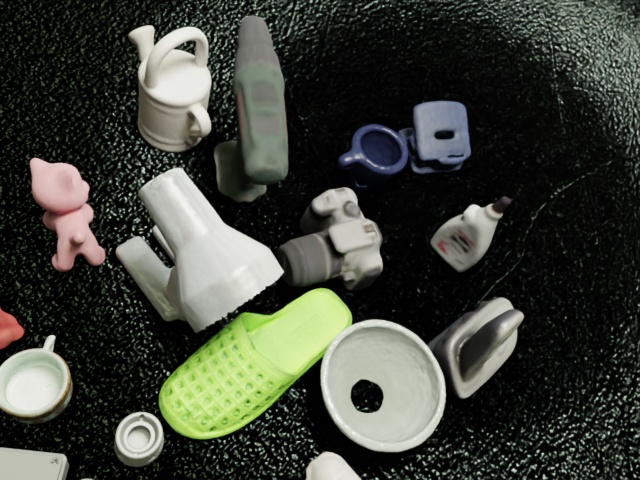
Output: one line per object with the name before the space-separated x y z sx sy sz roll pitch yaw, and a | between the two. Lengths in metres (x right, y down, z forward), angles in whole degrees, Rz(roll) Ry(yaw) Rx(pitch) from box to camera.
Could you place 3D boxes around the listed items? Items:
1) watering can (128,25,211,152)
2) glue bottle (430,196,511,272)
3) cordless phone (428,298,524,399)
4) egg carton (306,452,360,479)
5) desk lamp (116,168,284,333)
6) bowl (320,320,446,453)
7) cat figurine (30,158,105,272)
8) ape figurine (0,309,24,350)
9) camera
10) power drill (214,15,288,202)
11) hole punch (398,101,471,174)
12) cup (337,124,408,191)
watering can | -0.211 -0.225 0.808 0.173 0.194 0.101 32 57 1
glue bottle | 0.231 -0.017 0.851 0.078 0.173 0.037 42 58 8
cordless phone | 0.236 0.127 0.767 0.148 0.185 0.094 -36 77 -30
egg carton | 0.023 0.329 0.655 0.107 0.069 0.150 -37 78 -31
desk lamp | -0.152 0.024 0.680 0.118 0.213 0.203 -35 77 -30
bowl | 0.072 0.193 0.742 0.168 0.074 0.167 8 60 -14
cat figurine | -0.317 -0.040 0.717 0.067 0.117 0.127 -17 69 -25
ape figurine | -0.382 0.083 0.643 0.076 0.092 0.077 -6 64 -21
camera | 0.007 0.003 0.810 0.137 0.100 0.143 -15 68 -24
power drill | -0.097 -0.159 0.801 0.076 0.208 0.229 -3 63 -19
hole punch | 0.204 -0.175 0.978 0.109 0.091 0.101 -8 65 -22
cup | 0.070 -0.116 0.899 0.118 0.095 0.091 -20 70 -26
